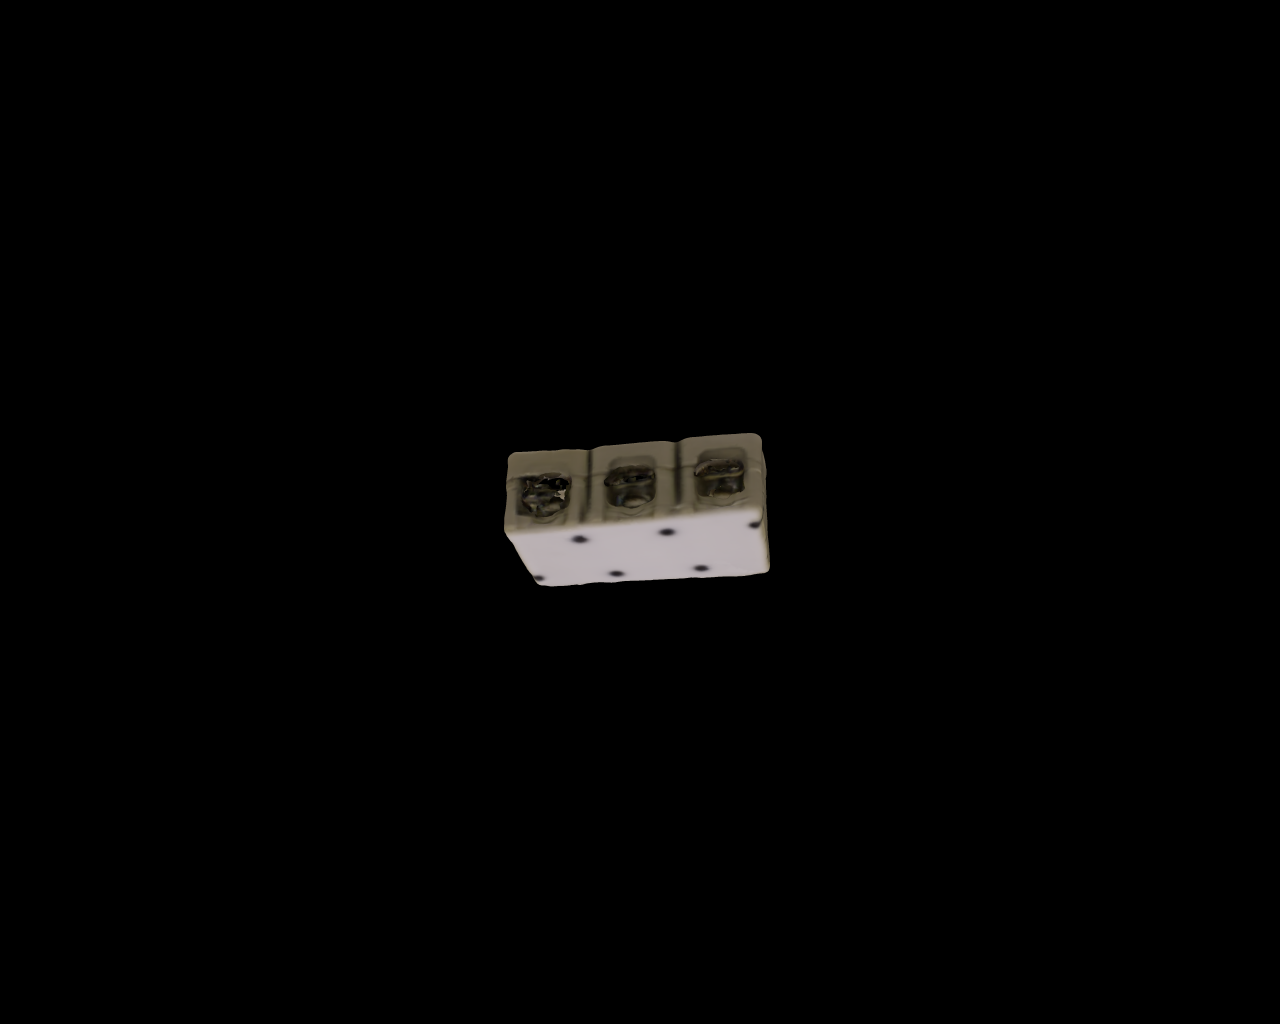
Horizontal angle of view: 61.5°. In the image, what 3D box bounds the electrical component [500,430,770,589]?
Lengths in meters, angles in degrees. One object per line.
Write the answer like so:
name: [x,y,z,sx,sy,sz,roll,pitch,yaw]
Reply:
electrical component: [0.001,-0.003,0.650,0.150,0.062,0.089,-4,-28,7]
